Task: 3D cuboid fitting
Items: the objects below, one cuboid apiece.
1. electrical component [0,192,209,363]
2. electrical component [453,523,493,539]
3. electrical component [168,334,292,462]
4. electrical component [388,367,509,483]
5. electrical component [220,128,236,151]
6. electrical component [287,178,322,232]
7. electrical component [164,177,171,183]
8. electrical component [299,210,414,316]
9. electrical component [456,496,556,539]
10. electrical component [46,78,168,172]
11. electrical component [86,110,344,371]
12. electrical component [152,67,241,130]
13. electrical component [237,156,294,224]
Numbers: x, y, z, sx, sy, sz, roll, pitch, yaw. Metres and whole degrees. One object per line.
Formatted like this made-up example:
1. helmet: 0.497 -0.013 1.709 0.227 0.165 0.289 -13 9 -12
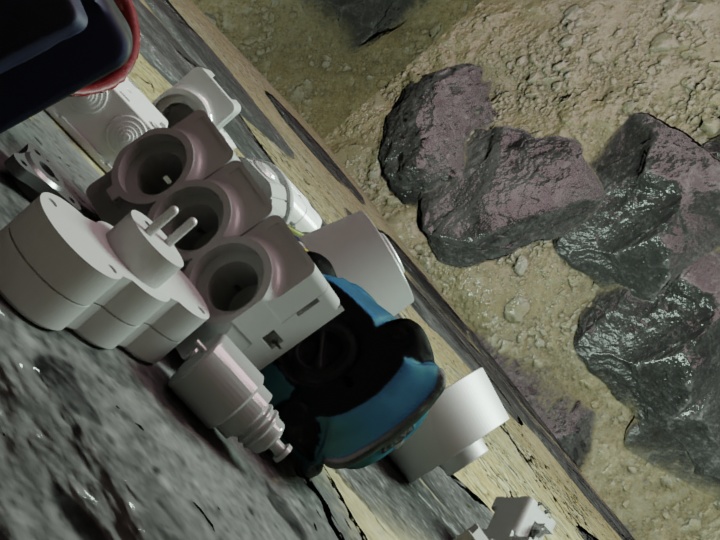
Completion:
1. electrical component: -0.112 -0.004 0.526 0.052 0.074 0.138 52 6 24
2. electrical component: 0.080 0.214 0.739 0.063 0.042 0.081 54 7 13
3. electrical component: -0.066 0.070 0.569 0.078 0.040 0.040 49 6 -9
4. electrical component: 0.074 0.135 0.894 0.060 0.108 0.108 57 7 10
5. electrical component: -0.164 -0.129 1.054 0.080 0.051 0.080 49 6 -7
6. electrical component: -0.083 -0.061 1.210 0.059 0.054 0.095 47 6 -27
7. electrical component: -0.125 -0.064 0.879 0.096 0.062 0.061 50 6 3
8. electrical component: 0.000 0.000 0.905 0.099 0.064 0.099 59 -4 7
9. electrical component: 0.123 0.217 0.866 0.081 0.063 0.042 -15 -56 49
10. electrical component: -0.190 -0.120 0.806 0.099 0.048 0.099 48 6 -18
11. electrical component: -0.091 -0.015 0.647 0.150 0.089 0.061 53 -3 32
12. electrical component: -0.154 -0.129 0.934 0.050 0.089 0.055 49 6 -5
13. electrical component: -0.102 -0.060 0.939 0.080 0.080 0.051 51 11 11
